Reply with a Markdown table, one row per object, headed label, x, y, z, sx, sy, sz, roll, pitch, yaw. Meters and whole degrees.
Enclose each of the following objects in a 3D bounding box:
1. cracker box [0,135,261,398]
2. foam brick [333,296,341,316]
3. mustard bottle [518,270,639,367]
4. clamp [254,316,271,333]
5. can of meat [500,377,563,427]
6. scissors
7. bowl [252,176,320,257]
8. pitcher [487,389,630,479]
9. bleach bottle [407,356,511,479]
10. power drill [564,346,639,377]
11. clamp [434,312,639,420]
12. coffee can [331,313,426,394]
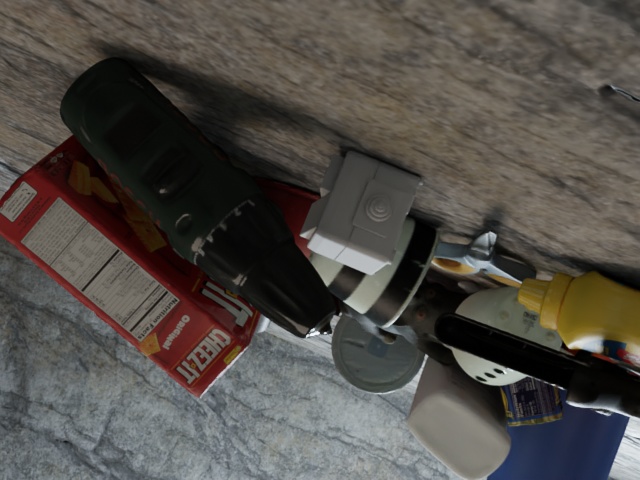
| label | x | y | z | sx | sy | sz | roll | pitch | yaw |
| --- | --- | --- | --- | --- | --- | --- | --- | --- | --- |
| cracker box | -0.142 | 0.006 | 0.870 | 0.213 | 0.072 | 0.164 | 41 | -162 | -8 |
| foam brick | 0.000 | 0.048 | 1.213 | 0.053 | 0.051 | 0.078 | 20 | 171 | 17 |
| mustard bottle | 0.229 | 0.064 | 0.730 | 0.192 | 0.058 | 0.096 | 19 | 176 | 21 |
| clamp | -0.054 | 0.049 | 1.155 | 0.172 | 0.039 | 0.120 | -18 | 139 | 36 |
| can of meat | 0.202 | 0.134 | 1.037 | 0.057 | 0.084 | 0.102 | -13 | 173 | 13 |
| scissors | 0.133 | 0.015 | 0.780 | 0.096 | 0.016 | 0.202 | 18 | 174 | -8 |
| bowl | -0.006 | 0.001 | 0.945 | 0.162 | 0.055 | 0.162 | 21 | 172 | 3 |
| pitcher | 0.240 | 0.238 | 1.142 | 0.145 | 0.243 | 0.149 | 18 | 177 | 22 |
| bleach bottle | 0.158 | 0.152 | 1.131 | 0.102 | 0.068 | 0.250 | 40 | -159 | 0 |
| power drill | 0.304 | 0.131 | 0.946 | 0.184 | 0.057 | 0.187 | 20 | 171 | 14 |
| clamp | 0.203 | 0.106 | 0.763 | 0.209 | 0.036 | 0.165 | 20 | -178 | -22 |
| coffee can | 0.066 | 0.115 | 1.216 | 0.103 | 0.103 | 0.140 | 22 | -179 | 3 |
